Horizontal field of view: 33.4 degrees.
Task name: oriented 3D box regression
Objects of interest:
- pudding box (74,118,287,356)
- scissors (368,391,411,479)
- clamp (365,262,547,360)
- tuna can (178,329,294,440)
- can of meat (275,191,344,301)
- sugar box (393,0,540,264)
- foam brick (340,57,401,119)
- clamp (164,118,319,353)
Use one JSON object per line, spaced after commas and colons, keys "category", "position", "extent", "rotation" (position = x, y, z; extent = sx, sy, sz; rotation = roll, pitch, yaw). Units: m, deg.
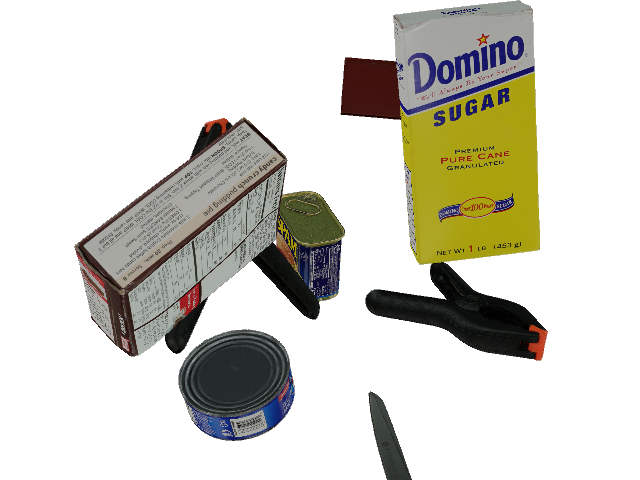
{"category": "pudding box", "position": [-0.070, 0.000, 0.554], "extent": [0.113, 0.039, 0.090], "rotation": [-42, -16, -23]}
{"category": "scissors", "position": [0.068, 0.154, 0.597], "extent": [0.096, 0.016, 0.201], "rotation": [7, 31, 3]}
{"category": "clamp", "position": [0.142, 0.065, 1.018], "extent": [0.172, 0.039, 0.120], "rotation": [21, 35, 26]}
{"category": "tuna can", "position": [-0.063, 0.110, 0.815], "extent": [0.086, 0.034, 0.086], "rotation": [-6, 41, 5]}
{"category": "can of meat", "position": [-0.014, 0.007, 1.189], "extent": [0.057, 0.084, 0.102], "rotation": [-11, 37, -18]}
{"category": "sugar box", "position": [0.105, -0.075, 0.759], "extent": [0.093, 0.176, 0.048], "rotation": [-8, 22, -2]}
{"category": "foam brick", "position": [0.059, -0.143, 1.011], "extent": [0.078, 0.051, 0.053], "rotation": [5, 14, 3]}
{"category": "clamp", "position": [-0.074, -0.007, 0.992], "extent": [0.164, 0.210, 0.036], "rotation": [-3, 0, -36]}
